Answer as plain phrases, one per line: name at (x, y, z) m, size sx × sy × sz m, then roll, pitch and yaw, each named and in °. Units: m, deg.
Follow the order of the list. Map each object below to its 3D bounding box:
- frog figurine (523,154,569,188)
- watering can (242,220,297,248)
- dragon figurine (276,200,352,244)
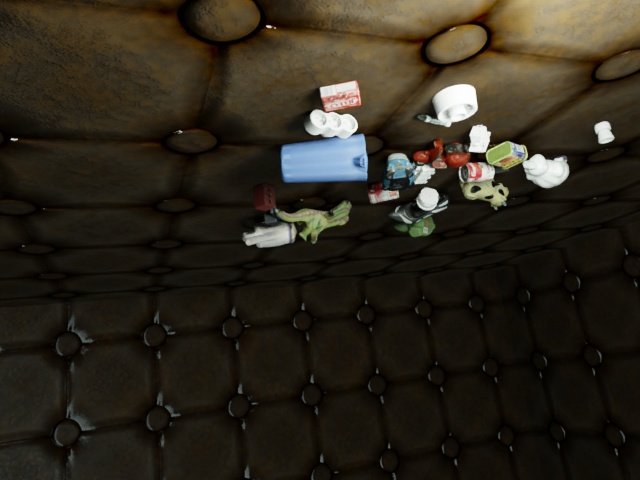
frog figurine at (0.790, -0.242, 1.812) m, size 0.160 × 0.122 × 0.137 m, roll -9°, pitch -171°, yaw -44°
watering can at (-0.200, -0.019, 2.049) m, size 0.224 × 0.103 × 0.349 m, roll -8°, pitch -172°, yaw -6°
dragon figurine at (0.006, -0.102, 2.023) m, size 0.241 × 0.124 × 0.407 m, roll -30°, pitch 163°, yaw 11°
